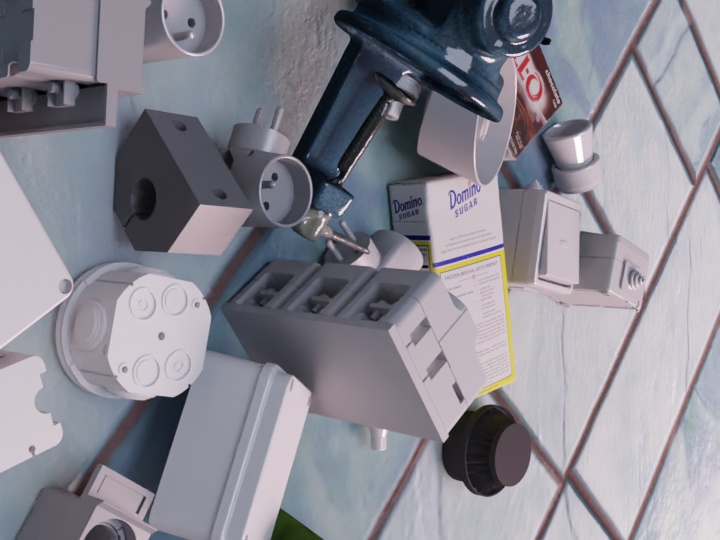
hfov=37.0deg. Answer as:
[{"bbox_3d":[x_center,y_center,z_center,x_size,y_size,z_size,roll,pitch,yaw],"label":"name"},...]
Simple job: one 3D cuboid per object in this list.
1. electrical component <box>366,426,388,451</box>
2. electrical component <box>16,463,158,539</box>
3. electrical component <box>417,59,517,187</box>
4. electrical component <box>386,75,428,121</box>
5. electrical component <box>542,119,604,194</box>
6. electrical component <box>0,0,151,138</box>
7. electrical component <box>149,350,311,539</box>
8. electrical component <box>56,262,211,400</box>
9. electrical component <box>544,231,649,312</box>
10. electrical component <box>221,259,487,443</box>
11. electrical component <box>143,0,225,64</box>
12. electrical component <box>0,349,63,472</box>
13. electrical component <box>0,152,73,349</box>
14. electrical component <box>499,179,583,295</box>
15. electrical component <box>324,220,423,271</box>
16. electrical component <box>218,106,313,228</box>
[{"bbox_3d":[0.014,0.102,0.795,0.035,0.035,0.061,-5,99,-47],"label":"electrical component"},{"bbox_3d":[-0.155,0.150,0.595,0.042,0.064,0.081,44,62,-40],"label":"electrical component"},{"bbox_3d":[0.083,-0.118,0.799,0.099,0.064,0.099,22,90,-81],"label":"electrical component"},{"bbox_3d":[0.031,-0.141,0.790,0.048,0.048,0.062,29,79,-44],"label":"electrical component"},{"bbox_3d":[0.192,-0.101,0.964,0.045,0.045,0.055,-39,120,-38],"label":"electrical component"},{"bbox_3d":[-0.164,-0.108,0.525,0.063,0.121,0.078,2,91,-44],"label":"electrical component"},{"bbox_3d":[-0.076,0.113,0.659,0.078,0.057,0.113,64,41,-72],"label":"electrical component"},{"bbox_3d":[-0.130,0.036,0.623,0.080,0.051,0.080,-4,96,-47],"label":"electrical component"},{"bbox_3d":[0.211,-0.002,0.953,0.062,0.096,0.061,25,74,-45],"label":"electrical component"},{"bbox_3d":[-0.003,0.045,0.687,0.061,0.150,0.089,-46,124,-33],"label":"electrical component"},{"bbox_3d":[-0.129,-0.140,0.593,0.079,0.077,0.043,7,88,-47],"label":"electrical component"},{"bbox_3d":[-0.207,0.078,0.539,0.089,0.056,0.050,-25,110,-43],"label":"electrical component"},{"bbox_3d":[-0.206,-0.015,0.534,0.078,0.057,0.113,-44,123,-36],"label":"electrical component"},{"bbox_3d":[0.151,-0.030,0.913,0.062,0.061,0.096,14,83,-47],"label":"electrical component"},{"bbox_3d":[0.000,0.000,0.765,0.077,0.044,0.079,-55,128,-29],"label":"electrical component"},{"bbox_3d":[-0.066,-0.065,0.665,0.043,0.077,0.079,28,72,-44],"label":"electrical component"}]
